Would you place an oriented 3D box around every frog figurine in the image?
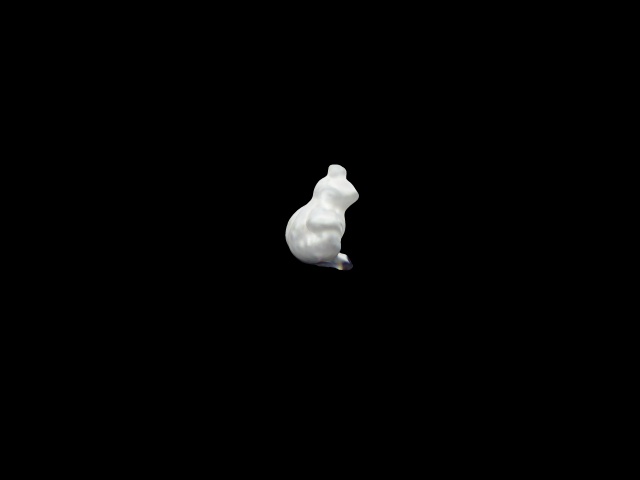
[{"bbox_3d":[0.003,-0.043,0.850,0.123,0.157,0.140,1,21,2],"label":"frog figurine"}]
